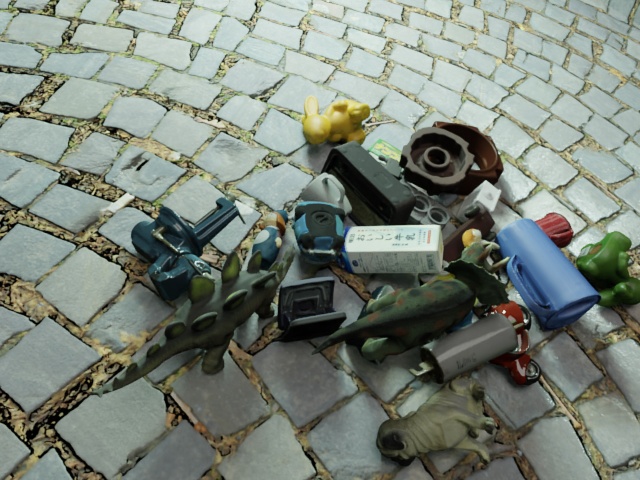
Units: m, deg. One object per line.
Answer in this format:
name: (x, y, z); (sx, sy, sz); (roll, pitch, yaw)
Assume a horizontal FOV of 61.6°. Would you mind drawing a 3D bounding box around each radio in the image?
radio: (0.105, -0.110, 1.223); (0.073, 0.131, 0.230); (-29, 66, -35)

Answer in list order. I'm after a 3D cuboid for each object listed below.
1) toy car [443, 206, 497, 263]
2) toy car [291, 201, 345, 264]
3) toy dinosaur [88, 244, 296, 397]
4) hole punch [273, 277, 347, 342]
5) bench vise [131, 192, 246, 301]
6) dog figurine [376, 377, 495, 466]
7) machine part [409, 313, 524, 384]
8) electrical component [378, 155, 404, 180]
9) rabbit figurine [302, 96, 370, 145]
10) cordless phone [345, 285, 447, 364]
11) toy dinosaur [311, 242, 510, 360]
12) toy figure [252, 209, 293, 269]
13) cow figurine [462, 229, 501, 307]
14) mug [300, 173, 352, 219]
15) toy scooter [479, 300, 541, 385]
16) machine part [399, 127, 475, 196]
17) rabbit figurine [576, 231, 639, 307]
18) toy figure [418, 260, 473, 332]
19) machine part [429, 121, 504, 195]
toy car: (0.323, 0.001, 1.227); (0.202, 0.053, 0.089); (-38, 94, -23)
toy car: (-0.002, -0.003, 1.123); (0.109, 0.102, 0.162); (1, 43, -10)
toy dinosaur: (-0.181, 0.126, 0.906); (0.105, 0.198, 0.471); (35, 49, 15)
hole punch: (-0.022, 0.132, 1.001); (0.142, 0.115, 0.092); (-9, 63, -21)
bench vise: (-0.237, -0.006, 1.022); (0.224, 0.128, 0.240); (23, 56, 40)
dog figurine: (0.194, 0.310, 0.952); (0.191, 0.121, 0.172); (0, 17, 4)
machine part: (0.278, 0.200, 1.002); (0.243, 0.079, 0.079); (-20, 60, -16)
electrical component: (0.185, -0.179, 1.356); (0.094, 0.021, 0.063); (26, 50, 1)
rabbit figurine: (0.021, -0.299, 1.356); (0.162, 0.121, 0.173); (41, 53, 22)
cordless phone: (0.156, 0.189, 1.038); (0.184, 0.088, 0.146); (32, 50, 1)
toy dinosaur: (0.188, 0.119, 0.937); (0.405, 0.192, 0.131); (-21, 75, -39)
toy figure: (-0.101, -0.011, 1.126); (0.064, 0.057, 0.154); (6, 51, 10)
cow figurine: (0.357, 0.060, 1.170); (0.098, 0.068, 0.167); (3, 86, -25)
mug: (0.025, -0.093, 1.208); (0.107, 0.109, 0.081); (48, 48, 4)
toy scooter: (0.370, 0.203, 1.098); (0.135, 0.075, 0.184); (7, 56, -11)
machine part: (0.280, -0.190, 1.299); (0.179, 0.056, 0.179); (2, 61, -3)
rabbit figurine: (0.705, 0.087, 1.267); (0.170, 0.121, 0.159); (45, 46, 1)
toy figure: (0.261, 0.126, 1.120); (0.082, 0.089, 0.180); (-15, 66, -22)
machine part: (0.370, -0.218, 1.422); (0.201, 0.087, 0.201); (5, 53, -14)
